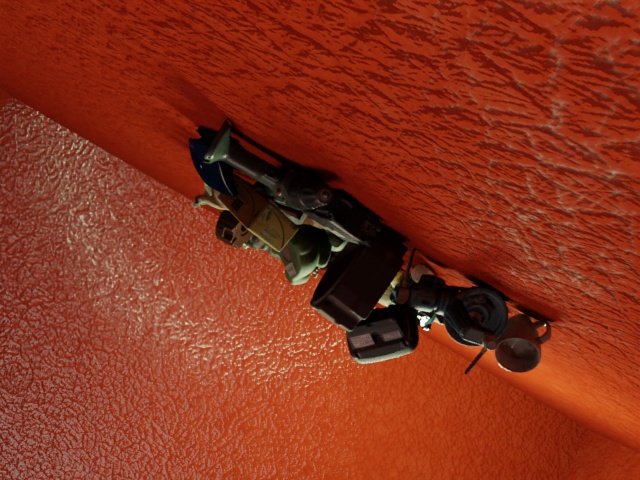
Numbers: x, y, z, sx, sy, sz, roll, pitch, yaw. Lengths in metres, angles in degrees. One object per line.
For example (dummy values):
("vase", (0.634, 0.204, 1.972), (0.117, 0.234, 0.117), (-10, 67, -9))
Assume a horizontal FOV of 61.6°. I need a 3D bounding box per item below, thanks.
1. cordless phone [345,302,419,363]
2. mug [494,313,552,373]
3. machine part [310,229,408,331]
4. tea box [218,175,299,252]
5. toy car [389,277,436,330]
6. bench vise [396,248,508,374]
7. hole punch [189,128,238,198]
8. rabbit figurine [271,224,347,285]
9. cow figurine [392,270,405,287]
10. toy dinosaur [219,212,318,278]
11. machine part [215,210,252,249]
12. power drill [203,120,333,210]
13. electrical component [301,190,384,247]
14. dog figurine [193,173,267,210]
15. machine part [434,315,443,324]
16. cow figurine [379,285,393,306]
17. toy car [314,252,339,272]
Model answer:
("cordless phone", (0.134, 0.164, 1.113), (0.088, 0.147, 0.184), (65, -156, -14))
("mug", (0.389, 0.183, 1.028), (0.081, 0.109, 0.107), (43, -148, -4))
("machine part", (0.071, 0.071, 1.061), (0.087, 0.201, 0.201), (35, 173, -7))
("tea box", (-0.127, -0.056, 1.082), (0.098, 0.068, 0.170), (40, 179, -38))
("toy car", (0.236, 0.137, 1.260), (0.109, 0.103, 0.161), (24, 161, 30))
("bench vise", (0.256, 0.134, 0.992), (0.224, 0.128, 0.241), (23, -166, -7))
("hole punch", (-0.200, -0.154, 1.059), (0.142, 0.092, 0.115), (29, 170, 41))
("rabbit figurine", (-0.002, -0.004, 1.171), (0.121, 0.170, 0.159), (58, 147, 14))
("cow figurine", (0.134, 0.057, 1.262), (0.098, 0.068, 0.167), (31, 173, 47))
("toy dinosaur", (-0.124, 0.002, 1.591), (0.405, 0.131, 0.192), (28, 153, -5))
("machine part", (-0.214, -0.060, 1.467), (0.056, 0.179, 0.179), (25, 172, 12))
("power drill", (-0.091, -0.120, 0.919), (0.207, 0.086, 0.232), (24, 178, -16))
("electrical component", (0.034, -0.045, 0.983), (0.114, 0.058, 0.134), (36, 171, -29))
("dog figurine", (-0.187, -0.117, 1.286), (0.191, 0.121, 0.172), (13, -153, -1))
("machine part", (0.268, 0.155, 1.381), (0.079, 0.079, 0.243), (35, 171, -34))
("cow figurine", (0.118, 0.113, 1.377), (0.195, 0.085, 0.127), (21, 132, -8))
("toy car", (0.042, 0.039, 1.305), (0.089, 0.053, 0.202), (1, -172, 15))
